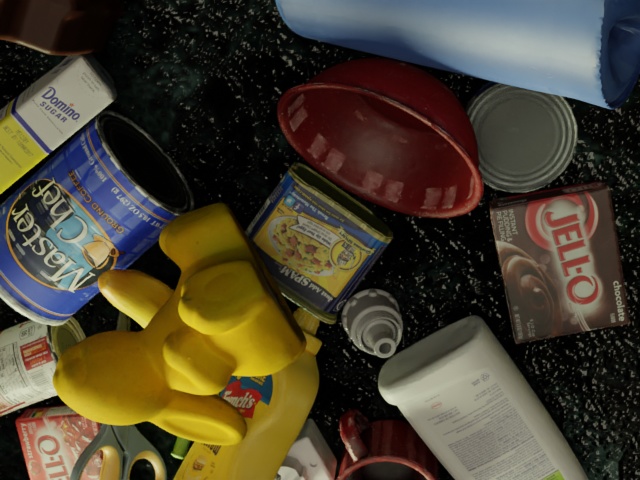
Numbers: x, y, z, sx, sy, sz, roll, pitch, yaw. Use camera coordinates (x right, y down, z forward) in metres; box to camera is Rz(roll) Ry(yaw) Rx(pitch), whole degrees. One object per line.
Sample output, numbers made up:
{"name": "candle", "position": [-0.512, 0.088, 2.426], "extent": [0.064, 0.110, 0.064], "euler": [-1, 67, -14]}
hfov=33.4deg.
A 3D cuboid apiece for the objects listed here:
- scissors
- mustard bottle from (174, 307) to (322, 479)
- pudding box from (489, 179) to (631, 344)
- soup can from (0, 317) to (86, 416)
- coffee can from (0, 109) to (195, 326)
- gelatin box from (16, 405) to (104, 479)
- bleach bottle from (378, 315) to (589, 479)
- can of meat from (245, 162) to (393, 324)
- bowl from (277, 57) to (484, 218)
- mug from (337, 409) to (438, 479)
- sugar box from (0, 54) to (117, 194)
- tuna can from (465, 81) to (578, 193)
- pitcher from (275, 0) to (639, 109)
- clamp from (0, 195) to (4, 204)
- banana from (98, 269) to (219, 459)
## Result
{"name": "scissors", "position": [-0.155, 0.145, 0.902], "extent": [0.096, 0.016, 0.202], "euler": [20, 85, -38]}
{"name": "mustard bottle", "position": [-0.050, 0.139, 0.848], "extent": [0.058, 0.096, 0.191], "euler": [31, 82, -26]}
{"name": "pudding box", "position": [0.184, 0.016, 0.825], "extent": [0.090, 0.039, 0.113], "euler": [-11, 105, 8]}
{"name": "soup can", "position": [-0.248, 0.105, 0.878], "extent": [0.102, 0.068, 0.068], "euler": [-21, 103, 11]}
{"name": "coffee can", "position": [-0.181, -0.016, 0.818], "extent": [0.140, 0.102, 0.103], "euler": [-39, 99, 14]}
{"name": "gelatin box", "position": [-0.214, 0.187, 0.918], "extent": [0.073, 0.030, 0.089], "euler": [-7, 105, 8]}
{"name": "bleach bottle", "position": [0.155, 0.187, 0.868], "extent": [0.103, 0.068, 0.251], "euler": [-30, 104, 15]}
{"name": "can of meat", "position": [-0.006, 0.001, 0.830], "extent": [0.102, 0.057, 0.084], "euler": [35, 105, -5]}
{"name": "bowl", "position": [0.052, -0.082, 0.773], "extent": [0.162, 0.162, 0.055], "euler": [28, 70, -3]}
{"name": "mug", "position": [0.049, 0.189, 0.867], "extent": [0.093, 0.081, 0.117], "euler": [-31, 101, 13]}
{"name": "sugar box", "position": [-0.230, -0.071, 0.791], "extent": [0.176, 0.093, 0.048], "euler": [-37, 110, 1]}
{"name": "tuna can", "position": [0.148, -0.081, 0.803], "extent": [0.086, 0.033, 0.086], "euler": [2, 107, 5]}
{"name": "pitcher", "position": [0.098, -0.167, 0.707], "extent": [0.243, 0.144, 0.149], "euler": [15, 123, 28]}
{"name": "clamp", "position": [-0.298, -0.088, 0.843], "extent": [0.120, 0.039, 0.171], "euler": [13, 109, -8]}
{"name": "banana", "position": [-0.118, 0.087, 0.850], "extent": [0.037, 0.069, 0.198], "euler": [3, 129, 27]}
